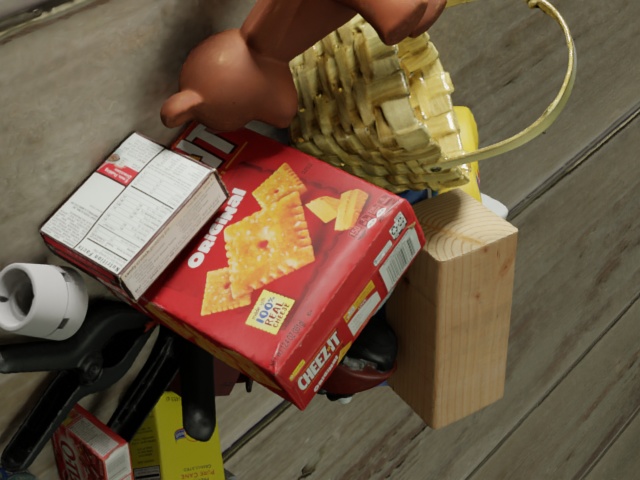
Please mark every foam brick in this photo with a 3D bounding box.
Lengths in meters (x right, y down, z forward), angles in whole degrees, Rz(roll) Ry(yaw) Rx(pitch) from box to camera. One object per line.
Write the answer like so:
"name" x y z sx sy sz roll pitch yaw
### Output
"foam brick" -0.112 0.110 0.979 0.078 0.051 0.053 13 105 -60

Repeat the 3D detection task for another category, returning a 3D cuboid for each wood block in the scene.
"wood block" 0.122 0.069 1.030 0.090 0.091 0.206 -21 129 -24

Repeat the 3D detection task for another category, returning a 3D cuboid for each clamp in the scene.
"clamp" -0.198 0.109 0.857 0.171 0.039 0.120 -26 139 -47
"clamp" -0.106 0.080 0.886 0.036 0.165 0.210 31 68 -28

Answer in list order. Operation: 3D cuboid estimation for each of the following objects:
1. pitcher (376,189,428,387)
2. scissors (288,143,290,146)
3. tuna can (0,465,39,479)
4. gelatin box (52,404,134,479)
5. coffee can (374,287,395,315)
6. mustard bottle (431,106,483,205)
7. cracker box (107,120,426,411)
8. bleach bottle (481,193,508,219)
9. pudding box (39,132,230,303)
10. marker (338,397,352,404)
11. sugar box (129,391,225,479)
"pitcher" 0.063 0.021 1.114 0.145 0.149 0.243 -18 132 -13
"scissors" -0.020 -0.045 0.920 0.201 0.096 0.016 -53 146 -32
"tuna can" -0.258 0.227 0.865 0.086 0.034 0.086 -38 143 -36
"gelatin box" -0.191 0.188 0.897 0.030 0.073 0.089 -35 142 -36
"coffee can" -0.006 0.001 0.961 0.102 0.140 0.103 -37 142 -36
"mustard bottle" 0.144 -0.051 1.137 0.191 0.058 0.096 -86 178 -46
"cracker box" -0.054 0.007 0.816 0.164 0.214 0.072 -52 146 -17
"bleach bottle" 0.158 0.066 1.356 0.102 0.068 0.251 -22 134 -49
"pudding box" -0.137 -0.019 0.791 0.113 0.090 0.039 -51 148 -19
"marker" 0.019 0.156 1.254 0.020 0.020 0.121 -48 148 -23
"sugar box" -0.125 0.226 0.965 0.093 0.048 0.176 7 69 -59
